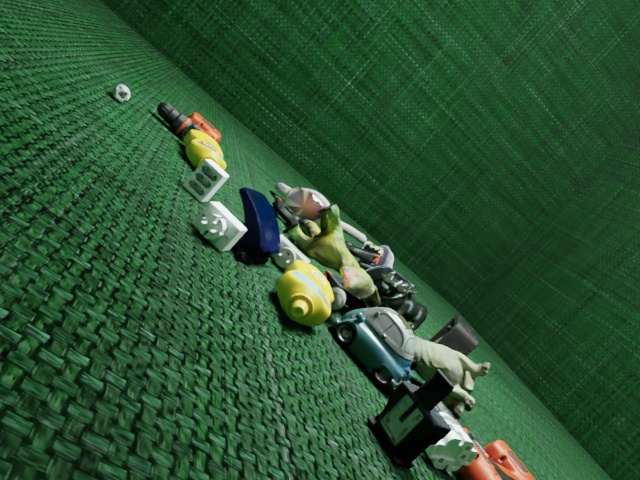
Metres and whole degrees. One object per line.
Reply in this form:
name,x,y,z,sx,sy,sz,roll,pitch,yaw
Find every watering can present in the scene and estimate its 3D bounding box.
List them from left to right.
watering can,0.005,-0.081,1.616,0.348,0.103,0.225,32,8,0

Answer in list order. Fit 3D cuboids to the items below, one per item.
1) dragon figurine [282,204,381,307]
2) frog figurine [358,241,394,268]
dragon figurine,0.036,0.048,1.088,0.242,0.122,0.410,55,-1,-2
frog figurine,0.198,0.089,1.697,0.157,0.122,0.141,48,34,-44
